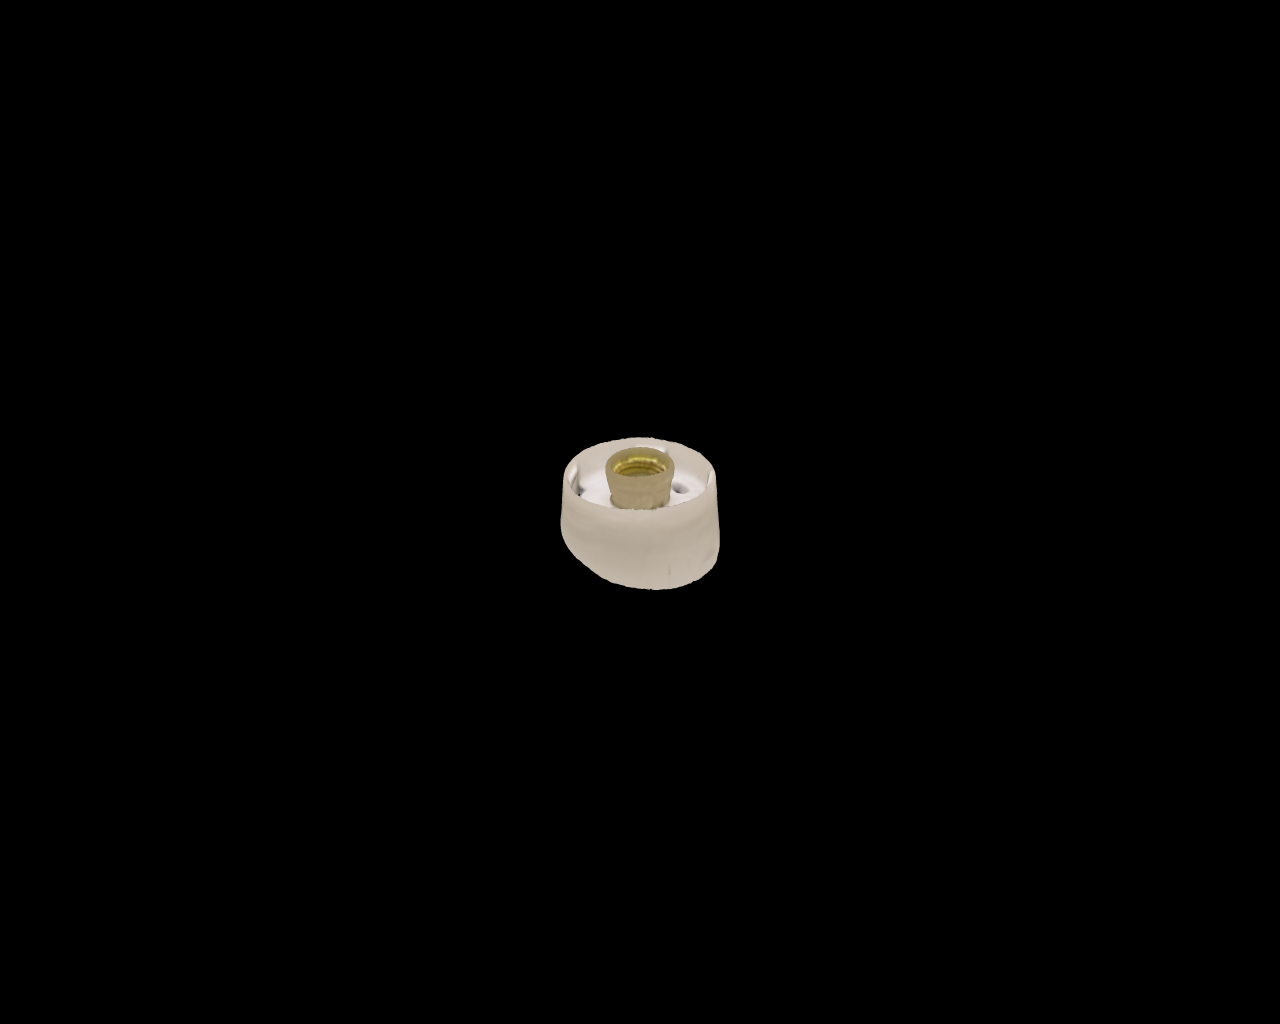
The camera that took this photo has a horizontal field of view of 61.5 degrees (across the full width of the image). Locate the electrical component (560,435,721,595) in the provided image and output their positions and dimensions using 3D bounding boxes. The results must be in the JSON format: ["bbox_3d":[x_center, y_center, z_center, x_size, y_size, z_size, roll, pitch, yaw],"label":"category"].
[{"bbox_3d":[0.001,-0.003,0.650,0.099,0.064,0.099,0,31,0],"label":"electrical component"}]
